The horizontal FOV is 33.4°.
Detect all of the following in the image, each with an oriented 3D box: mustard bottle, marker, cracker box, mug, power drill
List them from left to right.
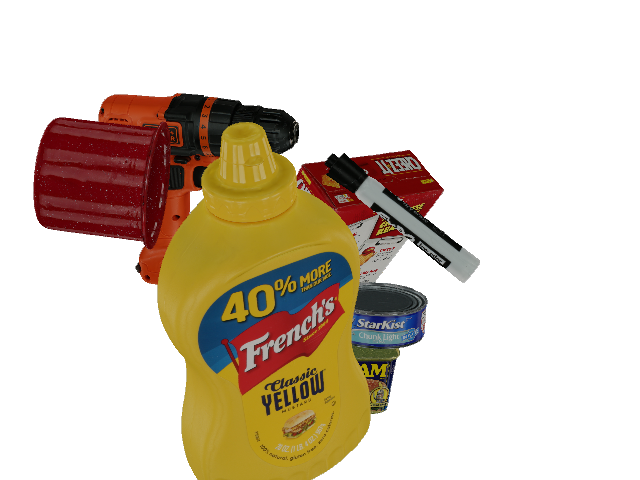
[{"bbox_3d":[-0.156,-0.047,0.781,0.081,0.093,0.117,7,15,1],"label":"mug"},{"bbox_3d":[-0.107,-0.045,0.985,0.184,0.188,0.057,7,30,14],"label":"power drill"},{"bbox_3d":[-0.026,0.032,0.499,0.096,0.192,0.058,-20,38,-20],"label":"mustard bottle"},{"bbox_3d":[0.007,0.006,1.125,0.163,0.072,0.214,-12,-34,-44],"label":"cracker box"},{"bbox_3d":[0.052,-0.017,0.703,0.121,0.020,0.020,39,1,2],"label":"marker"}]

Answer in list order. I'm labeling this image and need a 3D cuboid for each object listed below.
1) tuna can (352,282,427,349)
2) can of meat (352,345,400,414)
[{"bbox_3d":[0.049,0.065,0.925,0.086,0.034,0.086,2,15,-1],"label":"tuna can"},{"bbox_3d":[0.040,0.166,1.312,0.102,0.084,0.057,2,24,-16],"label":"can of meat"}]
